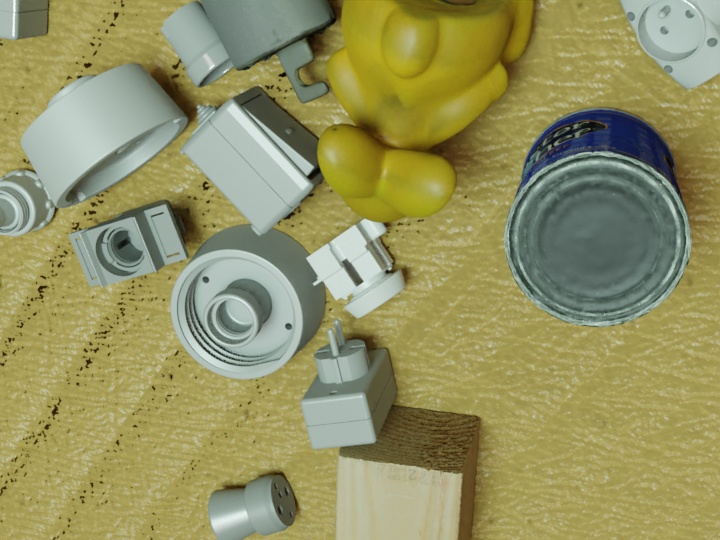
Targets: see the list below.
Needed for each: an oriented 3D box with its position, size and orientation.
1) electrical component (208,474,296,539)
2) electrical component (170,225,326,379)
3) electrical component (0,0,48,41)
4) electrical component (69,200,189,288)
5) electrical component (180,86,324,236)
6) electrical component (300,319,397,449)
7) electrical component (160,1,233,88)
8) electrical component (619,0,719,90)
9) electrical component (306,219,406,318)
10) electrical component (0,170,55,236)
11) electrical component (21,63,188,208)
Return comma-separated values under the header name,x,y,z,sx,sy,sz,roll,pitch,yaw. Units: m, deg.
name,x,y,z,sx,sy,sz,roll,pitch,yaw
electrical component,-0.084,0.186,0.838,0.055,0.045,0.045,-19,103,17
electrical component,-0.084,0.027,0.776,0.108,0.060,0.108,4,109,11
electrical component,-0.265,-0.205,0.747,0.083,0.047,0.075,11,108,8
electrical component,-0.162,-0.021,0.776,0.081,0.064,0.042,-15,103,17
electrical component,-0.071,-0.083,0.736,0.061,0.061,0.096,-41,95,21
electrical component,-0.011,0.073,0.763,0.047,0.083,0.075,-9,106,16
electrical component,-0.109,-0.154,0.733,0.040,0.040,0.046,-36,92,21
electrical component,0.208,-0.161,0.648,0.079,0.044,0.077,-31,100,44
electrical component,0.000,0.000,0.757,0.066,0.048,0.055,-33,91,21
electrical component,-0.258,-0.045,0.790,0.048,0.062,0.048,4,109,12
electrical component,-0.179,-0.097,0.734,0.108,0.108,0.060,-35,91,21
